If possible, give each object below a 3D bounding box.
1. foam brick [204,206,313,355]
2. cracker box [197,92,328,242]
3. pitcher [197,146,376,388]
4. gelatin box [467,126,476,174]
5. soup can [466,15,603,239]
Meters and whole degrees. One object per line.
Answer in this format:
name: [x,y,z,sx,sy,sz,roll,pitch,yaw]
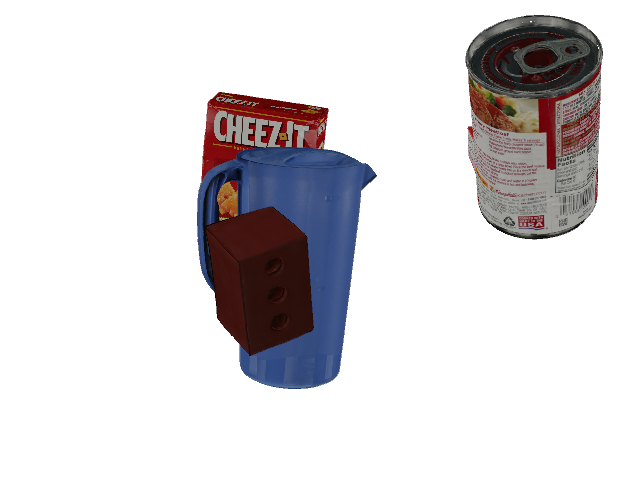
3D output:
foam brick: [-0.040,0.026,0.718,0.052,0.078,0.051,-20,34,-23]
cracker box: [-0.084,-0.091,1.524,0.164,0.214,0.072,9,21,7]
pitcher: [-0.036,0.026,1.110,0.149,0.243,0.144,9,14,21]
gelatin box: [0.160,-0.068,0.853,0.073,0.030,0.089,-4,25,1]
soup can: [0.115,-0.059,0.571,0.068,0.102,0.068,-7,44,6]
